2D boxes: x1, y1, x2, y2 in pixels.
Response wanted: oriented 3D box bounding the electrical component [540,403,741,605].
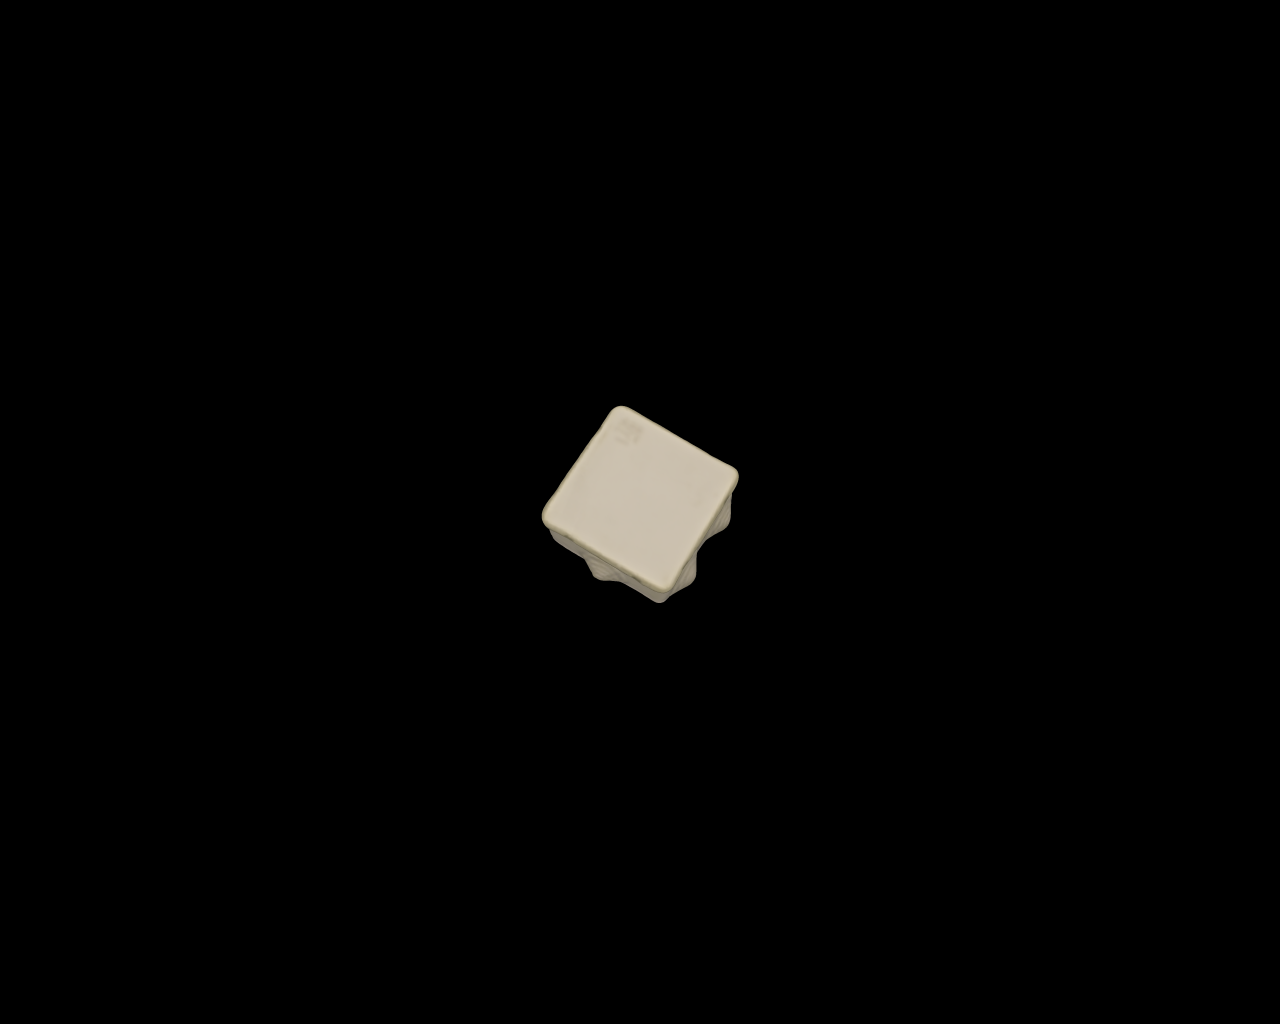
[{"bbox_3d":[0.001,-0.003,0.650,0.100,0.100,0.048,30,-15,9],"label":"electrical component"}]
